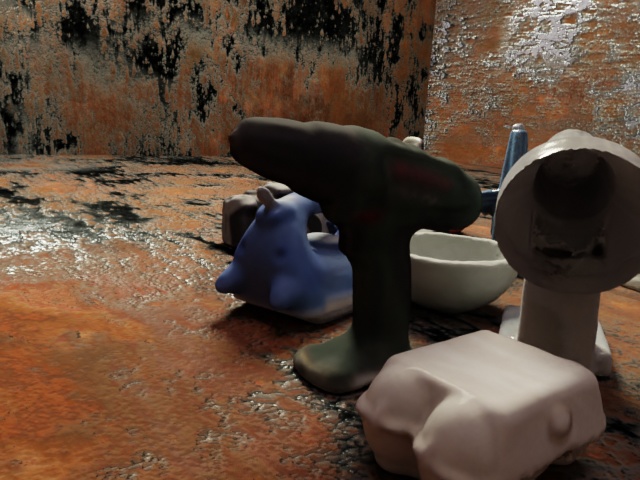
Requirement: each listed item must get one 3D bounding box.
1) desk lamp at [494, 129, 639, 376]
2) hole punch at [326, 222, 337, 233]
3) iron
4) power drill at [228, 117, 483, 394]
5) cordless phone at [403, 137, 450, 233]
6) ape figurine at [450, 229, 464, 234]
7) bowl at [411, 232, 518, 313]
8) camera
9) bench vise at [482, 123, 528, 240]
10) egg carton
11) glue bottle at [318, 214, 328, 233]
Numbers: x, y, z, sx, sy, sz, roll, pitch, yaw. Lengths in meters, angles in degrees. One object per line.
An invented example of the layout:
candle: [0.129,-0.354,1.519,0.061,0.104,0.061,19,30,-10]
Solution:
desk lamp: [0.215,0.010,0.511,0.117,0.213,0.204,7,13,18]
hole punch: [0.071,-0.022,0.911,0.101,0.091,0.108,-5,15,-35]
iron: [0.006,0.002,0.657,0.118,0.141,0.259,12,15,35]
power drill: [0.032,0.010,0.468,0.230,0.208,0.075,-4,14,-32]
cordless phone: [0.181,-0.091,1.036,0.094,0.185,0.147,-7,16,-39]
ape figurine: [0.258,-0.060,1.136,0.077,0.092,0.076,13,15,37]
bowl: [0.150,0.042,0.675,0.167,0.075,0.167,3,12,0]
camera: [-0.069,-0.037,0.916,0.143,0.101,0.136,-4,14,-32]
bench vise: [0.326,-0.078,0.935,0.121,0.220,0.207,3,12,-3]
egg carton: [0.104,0.109,0.361,0.151,0.069,0.107,-6,15,-38]
glue bottle: [0.021,-0.082,0.979,0.078,0.173,0.037,-9,17,-44]
